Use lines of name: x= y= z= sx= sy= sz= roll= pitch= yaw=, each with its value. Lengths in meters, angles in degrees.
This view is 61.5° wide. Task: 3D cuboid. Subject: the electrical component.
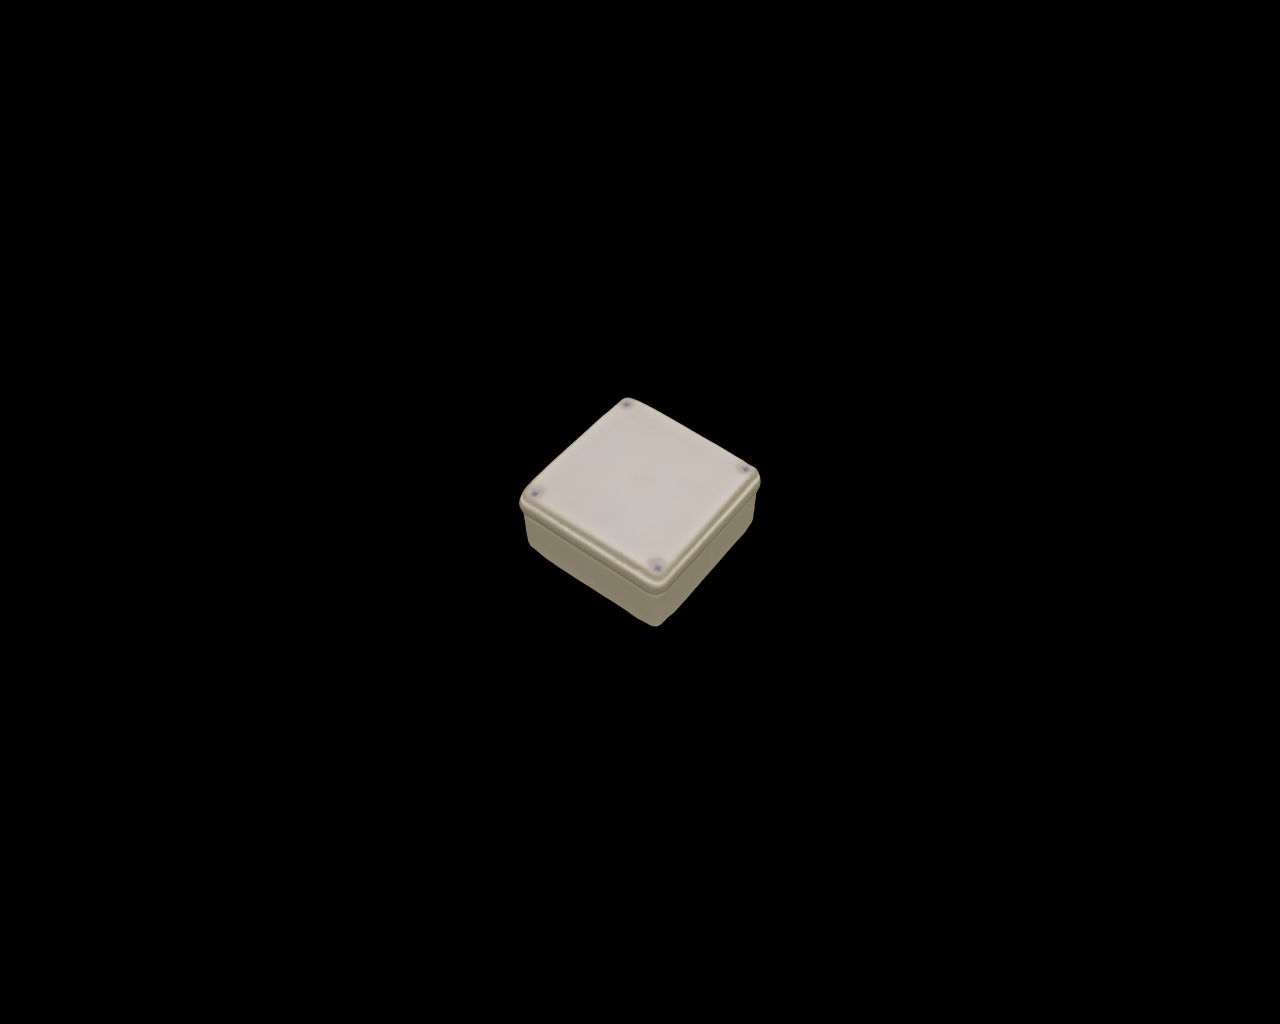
electrical component: x=0.001 y=-0.003 z=0.650 sx=0.109 sy=0.109 sz=0.056 roll=32 pitch=-32 yaw=22
